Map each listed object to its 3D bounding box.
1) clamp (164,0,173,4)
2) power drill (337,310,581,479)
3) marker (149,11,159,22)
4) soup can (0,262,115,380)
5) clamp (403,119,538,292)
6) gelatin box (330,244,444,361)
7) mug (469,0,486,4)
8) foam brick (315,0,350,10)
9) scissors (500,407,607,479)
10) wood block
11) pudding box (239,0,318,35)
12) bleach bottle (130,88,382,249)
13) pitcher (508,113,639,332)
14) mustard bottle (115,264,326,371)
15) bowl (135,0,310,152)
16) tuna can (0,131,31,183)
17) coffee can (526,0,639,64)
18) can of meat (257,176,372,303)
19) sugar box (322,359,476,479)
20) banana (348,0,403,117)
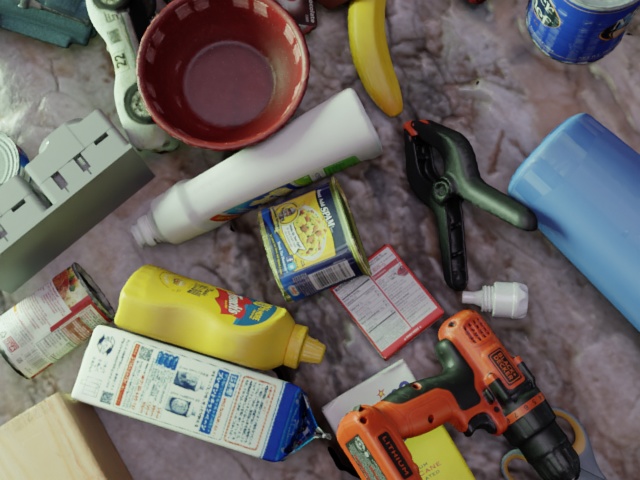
[{"bbox_3d":[-0.133,-0.306,1.107,0.164,0.036,0.210,-42,81,-2],"label":"clamp"},{"bbox_3d":[0.123,0.173,0.946,0.187,0.057,0.184,-27,73,-31],"label":"power drill"},{"bbox_3d":[-0.173,-0.228,1.104,0.020,0.020,0.121,-44,80,-6],"label":"marker"},{"bbox_3d":[-0.256,0.078,1.023,0.102,0.068,0.068,-36,79,-4],"label":"soup can"},{"bbox_3d":[0.136,-0.049,1.013,0.120,0.039,0.171,-33,74,39],"label":"clamp"},{"bbox_3d":[0.064,0.059,1.028,0.073,0.030,0.089,-38,79,-3],"label":"gelatin box"},{"bbox_3d":[0.150,-0.285,1.055,0.117,0.093,0.081,-35,83,-39],"label":"mug"},{"bbox_3d":[0.014,-0.282,1.069,0.053,0.051,0.078,-18,53,44],"label":"foam brick"},{"bbox_3d":[0.270,0.217,0.991,0.202,0.016,0.096,13,80,6],"label":"scissors"},{"bbox_3d":[-0.215,0.251,0.975,0.090,0.091,0.206,-31,79,-2],"label":"wood block"},{"bbox_3d":[-0.053,-0.265,1.075,0.089,0.039,0.113,1,79,-30],"label":"pudding box"},{"bbox_3d":[-0.065,-0.060,1.033,0.251,0.102,0.068,-27,85,4],"label":"bleach bottle"},{"bbox_3d":[0.301,-0.010,0.979,0.243,0.145,0.149,45,57,13],"label":"pitcher"},{"bbox_3d":[-0.088,0.079,0.999,0.191,0.096,0.058,17,104,6],"label":"mustard bottle"},{"bbox_3d":[-0.089,-0.156,1.009,0.162,0.055,0.162,0,80,1],"label":"bowl"},{"bbox_3d":[-0.333,-0.066,1.066,0.086,0.033,0.086,-4,71,10],"label":"tuna can"},{"bbox_3d":[0.257,-0.240,1.019,0.103,0.140,0.103,-1,79,3],"label":"coffee can"},{"bbox_3d":[-0.007,0.001,1.015,0.084,0.057,0.102,-22,55,7],"label":"can of meat"},{"bbox_3d":[0.083,0.209,0.988,0.093,0.048,0.176,-31,80,-5],"label":"sugar box"},{"bbox_3d":[0.062,-0.223,1.080,0.069,0.037,0.198,8,79,5],"label":"banana"}]
